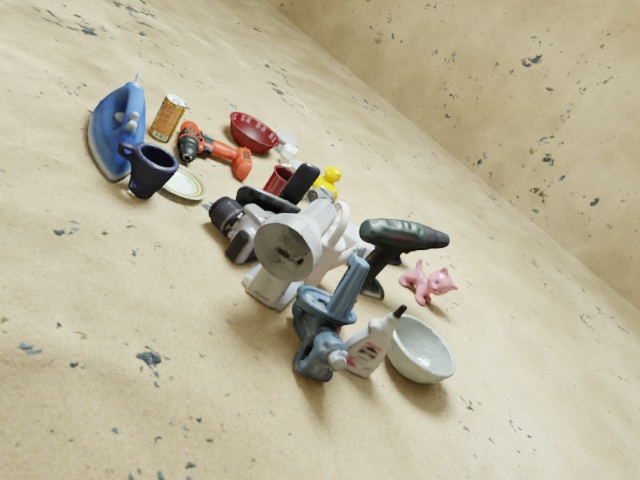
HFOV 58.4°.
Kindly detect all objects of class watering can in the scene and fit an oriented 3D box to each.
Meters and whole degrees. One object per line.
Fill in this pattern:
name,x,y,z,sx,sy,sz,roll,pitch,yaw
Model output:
watering can,0.011,0.003,1.213,0.173,0.194,0.100,11,34,-42

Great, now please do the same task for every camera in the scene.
camera,-0.151,-0.036,1.185,0.136,0.100,0.143,43,26,16

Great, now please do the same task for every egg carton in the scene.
egg carton,0.071,0.005,1.433,0.150,0.069,0.107,29,26,-14

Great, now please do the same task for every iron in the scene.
iron,-0.398,-0.240,1.179,0.119,0.141,0.257,20,29,-31

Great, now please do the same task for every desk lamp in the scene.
desk lamp,-0.057,0.024,1.068,0.118,0.213,0.203,37,25,4

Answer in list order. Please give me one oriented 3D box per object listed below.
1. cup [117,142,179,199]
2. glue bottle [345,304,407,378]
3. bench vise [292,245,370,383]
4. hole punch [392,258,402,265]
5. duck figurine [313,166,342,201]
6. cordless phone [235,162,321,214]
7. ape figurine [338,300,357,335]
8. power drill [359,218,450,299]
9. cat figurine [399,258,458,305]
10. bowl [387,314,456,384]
cup,-0.347,-0.134,1.115,0.118,0.095,0.091,23,28,-25
glue bottle,0.104,0.178,1.052,0.078,0.173,0.037,27,26,-18
bench vise,0.036,0.128,0.999,0.122,0.219,0.207,13,34,-40
hole punch,0.192,0.001,1.567,0.109,0.091,0.101,14,33,-39
duck figurine,0.031,-0.171,1.669,0.078,0.086,0.104,16,31,-36
cordless phone,-0.094,-0.117,1.299,0.148,0.185,0.094,22,28,-28
ape figurine,0.040,0.135,1.141,0.076,0.092,0.078,47,27,23
power drill,0.166,0.037,1.333,0.230,0.208,0.075,18,30,-33
cat figurine,0.286,0.103,1.478,0.127,0.117,0.067,47,27,22
bowl,0.193,0.236,1.180,0.168,0.074,0.167,29,26,-15
